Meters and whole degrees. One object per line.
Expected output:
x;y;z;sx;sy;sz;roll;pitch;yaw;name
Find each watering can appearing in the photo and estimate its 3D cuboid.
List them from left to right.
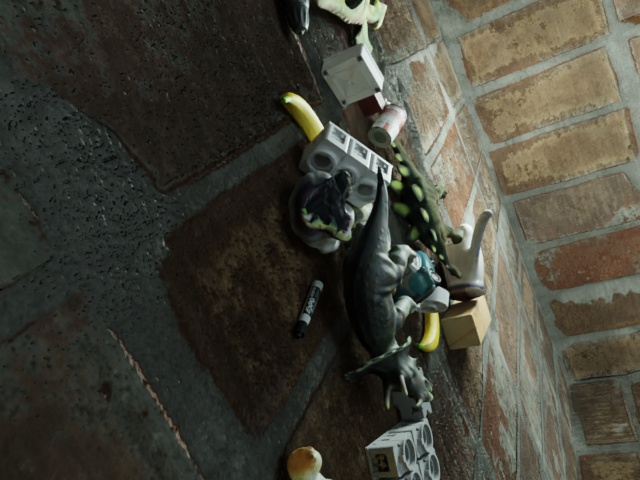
0.419;0.055;1.463;0.343;0.104;0.228;100;-10;-73;watering can

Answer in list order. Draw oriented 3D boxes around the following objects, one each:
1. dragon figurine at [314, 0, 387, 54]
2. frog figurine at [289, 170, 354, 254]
0.093;-0.576;1.355;0.419;0.122;0.238;-58;134;-44;dragon figurine
0.003;-0.045;0.896;0.158;0.123;0.138;133;-64;-80;frog figurine
